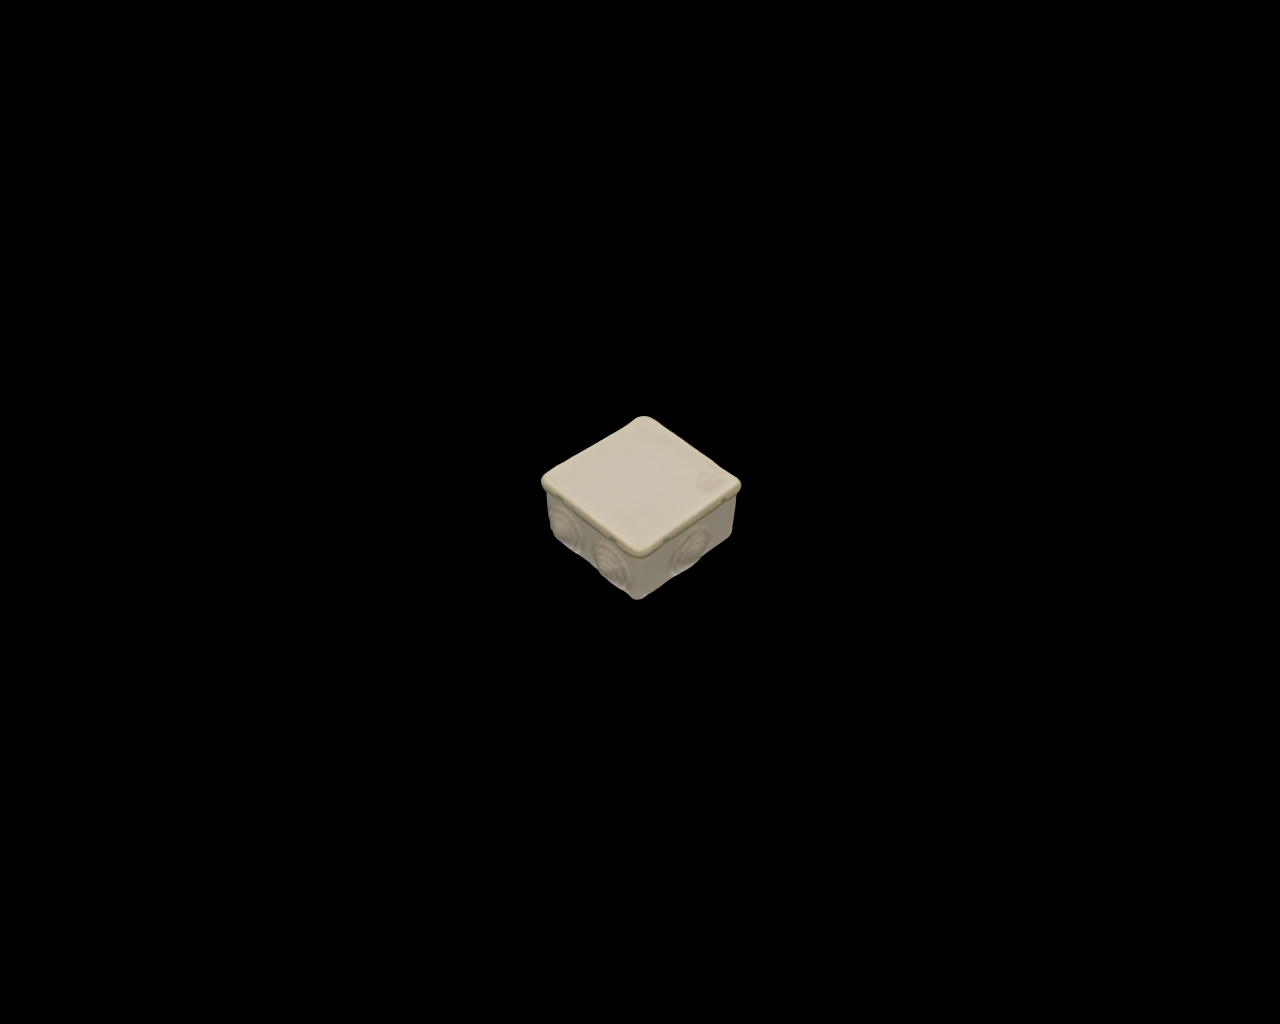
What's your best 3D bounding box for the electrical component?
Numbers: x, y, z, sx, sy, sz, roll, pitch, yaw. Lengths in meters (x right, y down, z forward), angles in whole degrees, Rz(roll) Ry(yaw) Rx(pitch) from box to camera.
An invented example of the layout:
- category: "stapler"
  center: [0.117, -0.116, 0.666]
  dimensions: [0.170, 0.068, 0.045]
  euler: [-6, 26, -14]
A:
- category: "electrical component"
  center: [0.001, -0.003, 0.650]
  dimensions: [0.100, 0.048, 0.100]
  euler: [-33, 54, -29]
